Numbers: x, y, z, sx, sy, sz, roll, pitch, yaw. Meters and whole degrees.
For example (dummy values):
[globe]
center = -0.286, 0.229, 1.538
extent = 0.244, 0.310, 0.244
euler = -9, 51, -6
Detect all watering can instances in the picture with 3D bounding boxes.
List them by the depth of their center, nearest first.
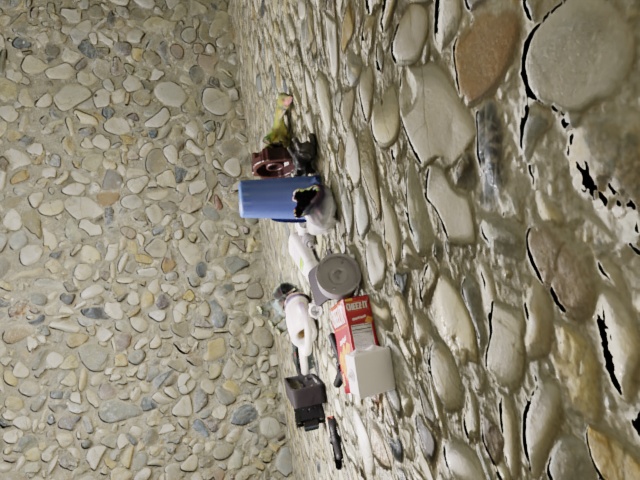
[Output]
[watering can]
center = -0.071, 0.344, 1.942
extent = 0.339, 0.104, 0.230
euler = 96, 163, -45

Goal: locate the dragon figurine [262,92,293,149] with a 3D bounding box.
[dragon figurine]
center = -0.150, -0.408, 1.927
extent = 0.404, 0.122, 0.246
euler = 125, 153, -70

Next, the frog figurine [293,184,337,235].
[frog figurine]
center = 0.004, -0.071, 1.402
extent = 0.157, 0.122, 0.140
euler = 45, -174, -40
